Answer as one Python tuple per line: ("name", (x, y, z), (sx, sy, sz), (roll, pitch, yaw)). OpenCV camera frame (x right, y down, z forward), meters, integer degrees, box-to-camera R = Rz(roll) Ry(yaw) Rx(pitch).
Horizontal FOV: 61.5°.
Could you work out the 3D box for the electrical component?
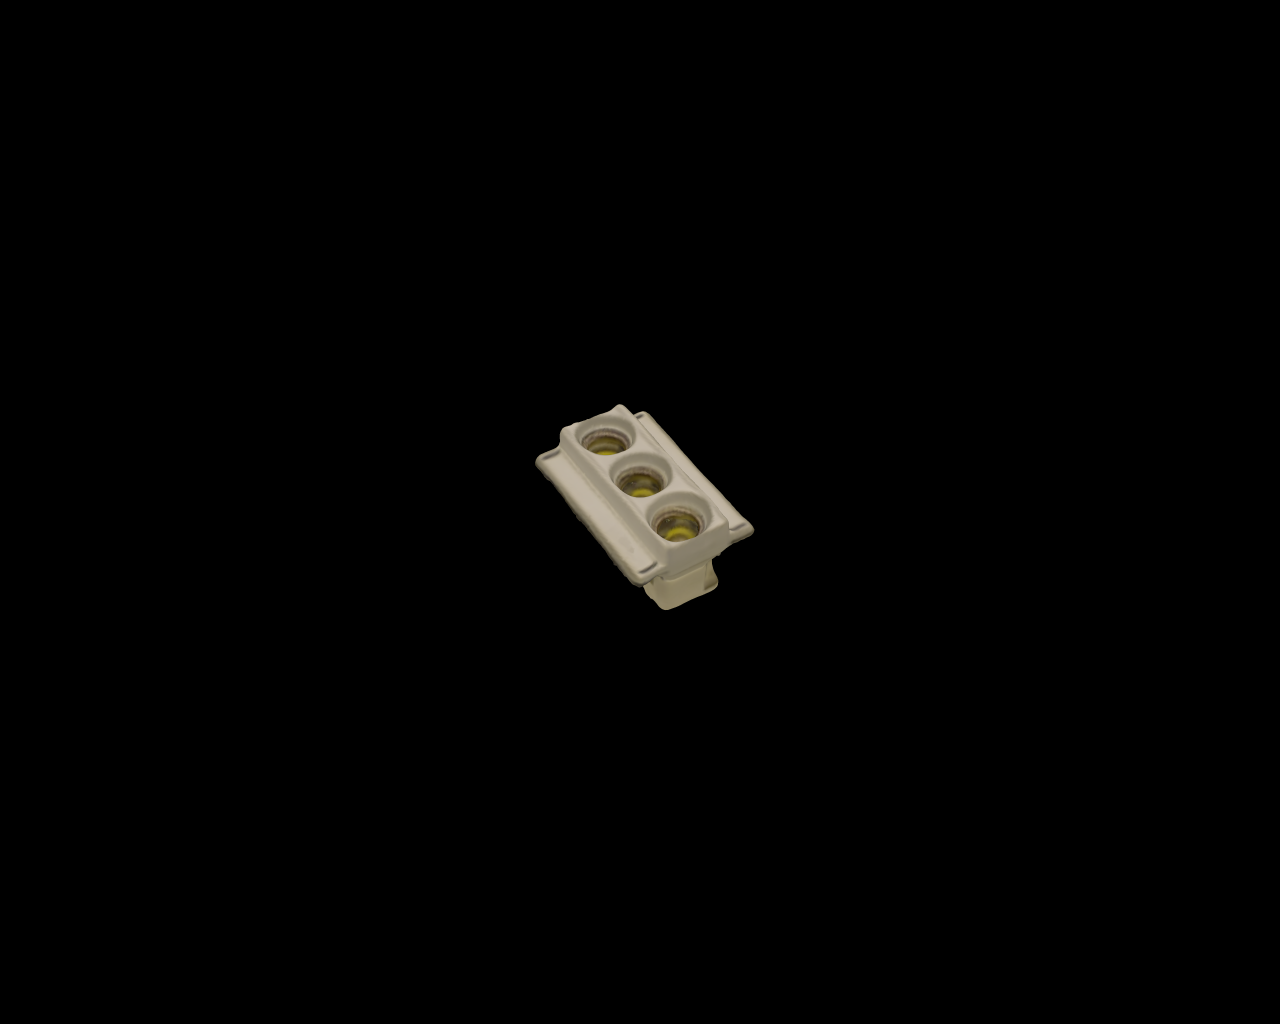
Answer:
("electrical component", (0.001, -0.003, 0.650), (0.079, 0.063, 0.121), (-24, 50, -22))
